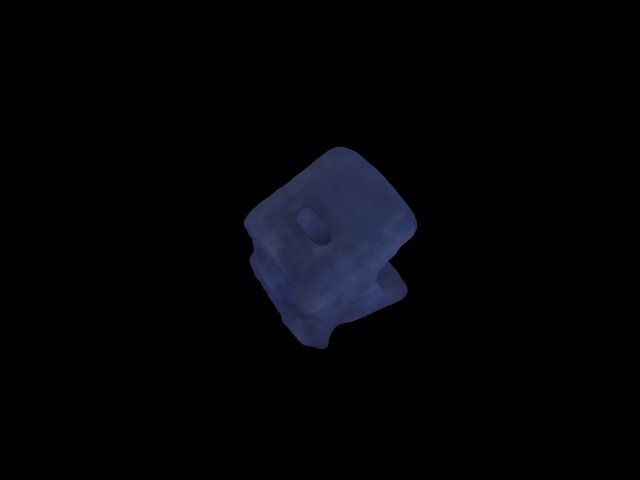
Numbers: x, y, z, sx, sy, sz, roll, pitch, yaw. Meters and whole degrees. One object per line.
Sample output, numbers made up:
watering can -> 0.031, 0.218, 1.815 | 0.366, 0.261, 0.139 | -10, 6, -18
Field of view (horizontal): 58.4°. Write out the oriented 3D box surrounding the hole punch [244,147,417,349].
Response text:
hole punch -> 0.004, 0.001, 0.400 | 0.101, 0.091, 0.108 | -22, 48, -21
